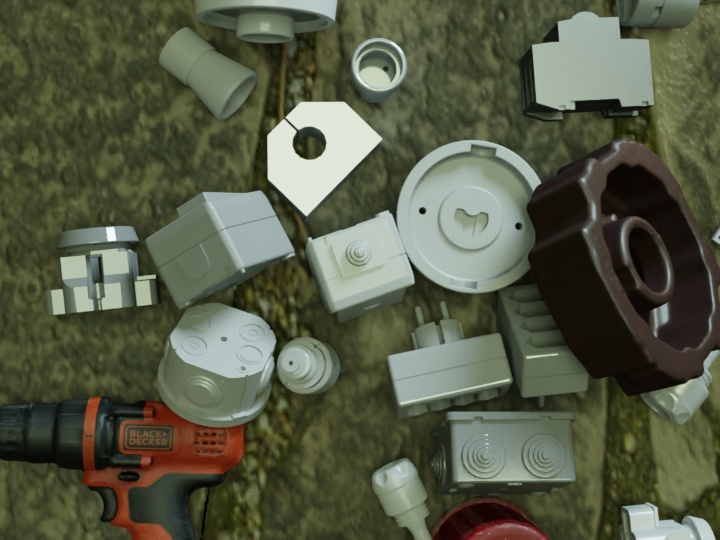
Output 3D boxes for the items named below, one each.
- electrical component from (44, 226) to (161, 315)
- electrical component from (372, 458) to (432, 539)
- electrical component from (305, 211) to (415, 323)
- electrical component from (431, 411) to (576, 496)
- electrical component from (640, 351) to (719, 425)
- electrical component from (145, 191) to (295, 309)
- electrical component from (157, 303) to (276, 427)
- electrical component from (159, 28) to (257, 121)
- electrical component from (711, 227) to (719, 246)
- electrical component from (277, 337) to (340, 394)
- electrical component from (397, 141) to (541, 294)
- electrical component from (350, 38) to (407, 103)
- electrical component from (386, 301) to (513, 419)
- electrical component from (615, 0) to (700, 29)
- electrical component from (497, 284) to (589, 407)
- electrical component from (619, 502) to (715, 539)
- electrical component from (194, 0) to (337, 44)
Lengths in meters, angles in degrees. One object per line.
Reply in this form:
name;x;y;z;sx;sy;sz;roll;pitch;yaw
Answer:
electrical component;-0.184;0.000;0.764;0.078;0.058;0.057;-6;89;-4
electrical component;0.034;0.169;0.777;0.035;0.035;0.061;-26;90;-5
electrical component;0.000;0.000;0.755;0.062;0.096;0.061;-19;88;-5
electrical component;0.099;0.130;0.753;0.100;0.099;0.048;0;73;-4
electrical component;0.239;0.079;0.792;0.043;0.043;0.062;42;83;0
electrical component;-0.096;-0.020;0.756;0.062;0.096;0.061;-29;87;24
electrical component;-0.099;0.066;0.749;0.080;0.080;0.051;15;128;-2
electrical component;-0.114;-0.146;0.787;0.065;0.044;0.044;39;85;5
electrical component;0.331;-0.051;0.797;0.079;0.063;0.121;34;85;-1
electrical component;-0.040;0.067;0.761;0.040;0.078;0.040;-1;83;10
electrical component;0.078;-0.035;0.781;0.108;0.060;0.108;0;86;-3
electrical component;0.012;-0.145;0.792;0.040;0.046;0.040;0;86;-4
electrical component;0.059;0.059;0.780;0.083;0.047;0.075;-12;71;-3
electrical component;0.224;-0.208;0.806;0.047;0.055;0.055;4;86;-7
electrical component;0.130;0.064;0.775;0.047;0.083;0.075;-6;125;-4
electrical component;0.223;0.208;0.775;0.057;0.058;0.078;-5;86;-1
electrical component;-0.067;-0.194;0.762;0.108;0.108;0.060;1;92;-4
